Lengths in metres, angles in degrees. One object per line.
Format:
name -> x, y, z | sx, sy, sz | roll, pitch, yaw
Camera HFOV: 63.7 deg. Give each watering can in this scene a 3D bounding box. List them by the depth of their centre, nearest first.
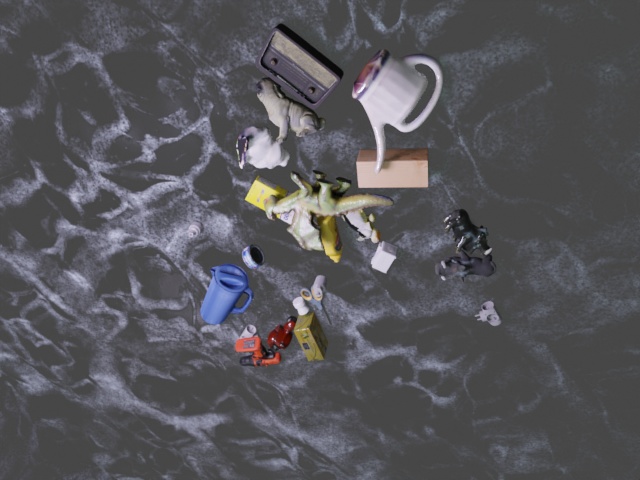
watering can -> 0.185, -0.370, 1.421 | 0.223, 0.105, 0.344 | 33, 105, -9

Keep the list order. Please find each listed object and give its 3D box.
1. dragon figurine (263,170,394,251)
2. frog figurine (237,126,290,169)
dragon figurine -> 0.005, -0.081, 1.610 | 0.412, 0.123, 0.240 | 20, 106, 15
frog figurine -> -0.174, -0.287, 1.606 | 0.160, 0.125, 0.135 | -5, 121, -27
